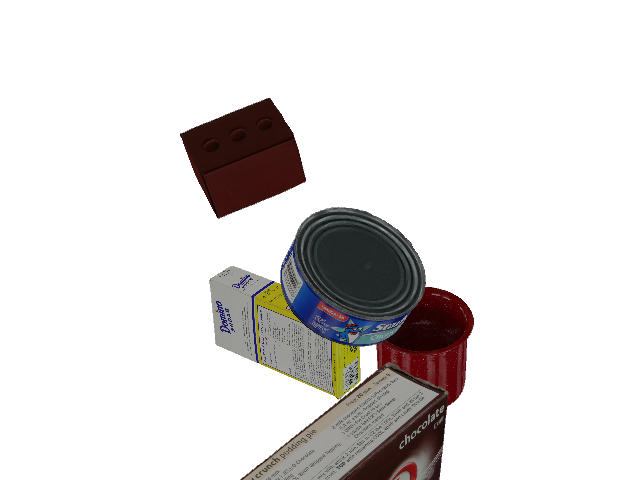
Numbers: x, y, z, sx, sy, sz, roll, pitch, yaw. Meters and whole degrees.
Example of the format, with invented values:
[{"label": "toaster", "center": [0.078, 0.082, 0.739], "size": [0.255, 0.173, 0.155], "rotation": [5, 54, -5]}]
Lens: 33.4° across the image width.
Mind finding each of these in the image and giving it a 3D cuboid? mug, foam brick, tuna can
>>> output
[{"label": "mug", "center": [0.094, 0.095, 0.988], "size": [0.093, 0.081, 0.117], "rotation": [3, 38, 9]}, {"label": "foam brick", "center": [-0.058, -0.063, 0.817], "size": [0.078, 0.051, 0.053], "rotation": [-24, 48, -8]}, {"label": "tuna can", "center": [0.019, 0.023, 0.657], "size": [0.086, 0.086, 0.034], "rotation": [0, -39, -26]}]

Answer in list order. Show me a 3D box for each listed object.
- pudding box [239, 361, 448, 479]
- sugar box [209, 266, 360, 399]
[{"label": "pudding box", "center": [0.008, 0.119, 0.464], "size": [0.039, 0.090, 0.113], "rotation": [25, 41, 31]}, {"label": "sugar box", "center": [-0.039, 0.097, 1.159], "size": [0.176, 0.093, 0.048], "rotation": [22, 38, 34]}]
